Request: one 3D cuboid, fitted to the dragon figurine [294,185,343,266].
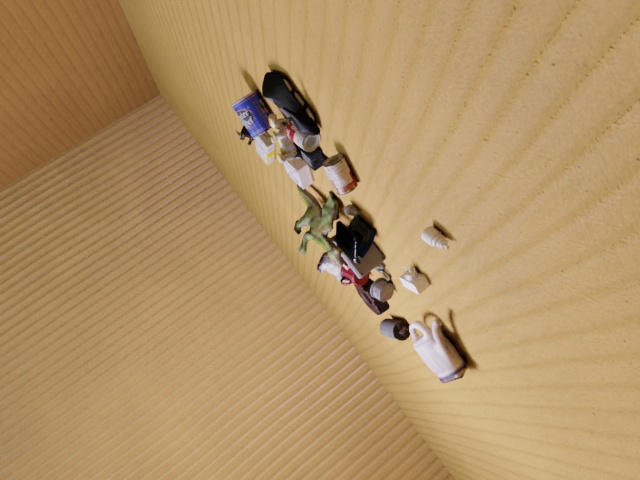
[{"bbox_3d":[0.006,-0.093,1.857,0.122,0.416,0.239,-2,-20,-35],"label":"dragon figurine"}]

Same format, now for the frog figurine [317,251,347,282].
[{"bbox_3d":[0.077,0.117,2.252,0.160,0.125,0.134,14,-33,10],"label":"frog figurine"}]

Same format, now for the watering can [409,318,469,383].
[{"bbox_3d":[0.379,0.348,1.640,0.105,0.226,0.343,-37,-10,-12],"label":"watering can"}]
